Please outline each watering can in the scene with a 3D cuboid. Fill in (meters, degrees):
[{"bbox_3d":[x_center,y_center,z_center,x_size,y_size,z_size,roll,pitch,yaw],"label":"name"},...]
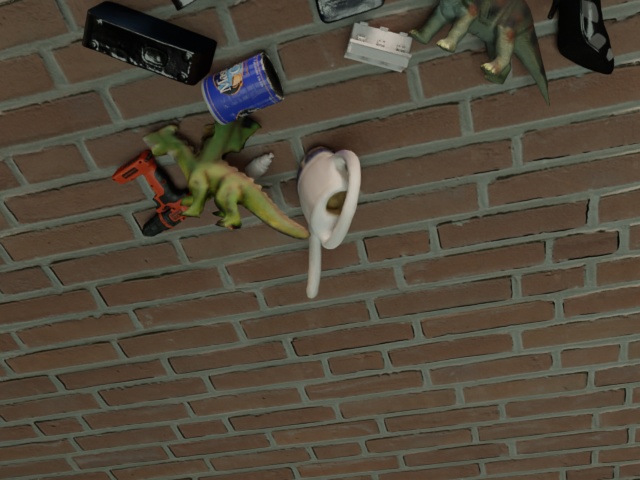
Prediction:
[{"bbox_3d":[0.003,-0.058,1.145,0.104,0.340,0.229,6,35,-23],"label":"watering can"}]

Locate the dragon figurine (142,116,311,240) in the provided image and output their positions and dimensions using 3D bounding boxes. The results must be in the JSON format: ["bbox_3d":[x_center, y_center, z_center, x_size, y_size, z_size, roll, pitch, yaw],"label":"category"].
[{"bbox_3d":[-0.195,-0.156,1.122,0.411,0.242,0.122,13,6,7],"label":"dragon figurine"}]
